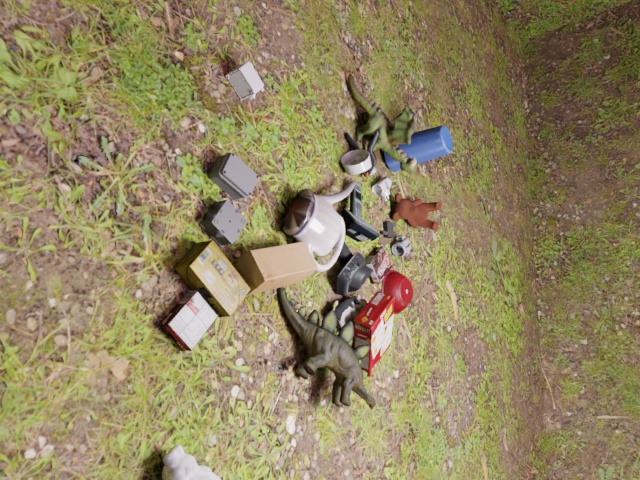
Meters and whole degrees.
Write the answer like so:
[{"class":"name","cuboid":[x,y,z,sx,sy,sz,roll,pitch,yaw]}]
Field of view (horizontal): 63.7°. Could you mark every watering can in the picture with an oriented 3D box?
[{"class":"watering can","cuboid":[0.005,-0.079,1.562,0.221,0.103,0.355,38,55,-37]}]

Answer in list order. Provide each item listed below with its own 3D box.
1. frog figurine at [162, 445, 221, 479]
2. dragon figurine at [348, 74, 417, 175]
[{"class":"frog figurine","cuboid":[-0.269,0.514,1.097,0.136,0.122,0.161,46,31,-78]},{"class":"dragon figurine","cuboid":[0.241,-0.414,1.824,0.124,0.242,0.406,-34,109,-43]}]
